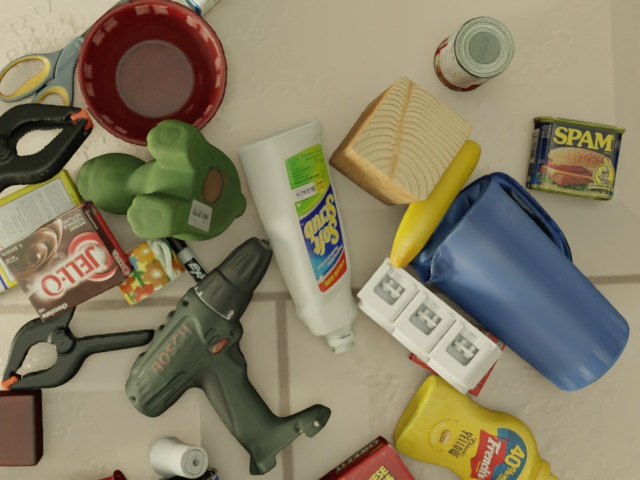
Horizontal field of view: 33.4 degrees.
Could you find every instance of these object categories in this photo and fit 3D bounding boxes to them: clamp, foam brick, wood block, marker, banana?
[{"bbox_3d":[-0.271,0.113,1.176,0.120,0.039,0.171,43,89,1],"label":"clamp"},{"bbox_3d":[-0.332,0.204,1.163,0.051,0.053,0.078,-2,89,-6],"label":"foam brick"},{"bbox_3d":[0.079,-0.098,1.124,0.090,0.206,0.091,36,87,-5],"label":"wood block"},{"bbox_3d":[-0.341,-0.080,1.140,0.210,0.036,0.164,-18,69,-3],"label":"clamp"},{"bbox_3d":[-0.135,0.037,1.197,0.020,0.020,0.121,-37,93,-4],"label":"marker"},{"bbox_3d":[0.132,-0.051,1.152,0.037,0.070,0.197,24,52,20],"label":"banana"}]

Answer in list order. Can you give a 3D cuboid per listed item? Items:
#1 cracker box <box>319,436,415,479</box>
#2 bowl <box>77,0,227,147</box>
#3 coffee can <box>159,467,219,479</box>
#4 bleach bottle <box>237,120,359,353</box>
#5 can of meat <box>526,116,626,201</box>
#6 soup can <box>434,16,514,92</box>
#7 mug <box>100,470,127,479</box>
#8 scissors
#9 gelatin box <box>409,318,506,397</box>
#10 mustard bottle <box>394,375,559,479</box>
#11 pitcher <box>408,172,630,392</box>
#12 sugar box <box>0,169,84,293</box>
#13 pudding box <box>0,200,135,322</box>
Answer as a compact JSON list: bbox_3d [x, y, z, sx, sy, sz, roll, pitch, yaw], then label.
[{"bbox_3d":[0.067,0.354,1.193,0.164,0.072,0.213,-35,92,-5],"label":"cracker box"},{"bbox_3d":[-0.183,-0.181,1.174,0.162,0.055,0.162,0,90,-6],"label":"bowl"},{"bbox_3d":[-0.141,0.331,1.156,0.102,0.103,0.140,-16,91,-5],"label":"coffee can"},{"bbox_3d":[-0.008,0.001,1.182,0.102,0.068,0.251,-27,102,-45],"label":"bleach bottle"},{"bbox_3d":[0.290,-0.092,1.220,0.102,0.057,0.084,8,92,-5],"label":"can of meat"},{"bbox_3d":[0.170,-0.205,1.185,0.068,0.102,0.068,0,90,-6],"label":"soup can"},{"bbox_3d":[-0.249,0.298,1.144,0.081,0.117,0.093,-15,56,0],"label":"mug"},{"bbox_3d":[-0.264,-0.195,1.186,0.201,0.016,0.096,-28,94,-5],"label":"scissors"},{"bbox_3d":[0.158,0.127,1.220,0.089,0.030,0.073,30,88,-5],"label":"gelatin box"},{"bbox_3d":[0.186,0.236,1.208,0.191,0.058,0.096,29,104,-6],"label":"mustard bottle"},{"bbox_3d":[0.228,0.045,1.187,0.243,0.145,0.149,42,98,-8],"label":"pitcher"},{"bbox_3d":[-0.337,0.002,1.166,0.176,0.048,0.093,-26,94,-2],"label":"sugar box"},{"bbox_3d":[-0.264,0.022,1.116,0.114,0.039,0.090,-25,104,19],"label":"pudding box"}]
